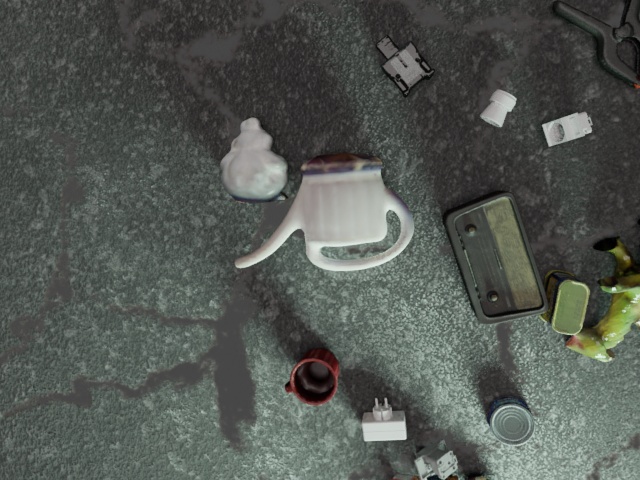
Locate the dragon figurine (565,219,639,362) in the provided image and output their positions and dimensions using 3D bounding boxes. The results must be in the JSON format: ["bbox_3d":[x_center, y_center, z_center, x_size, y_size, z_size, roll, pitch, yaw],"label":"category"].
[{"bbox_3d":[0.624,0.087,0.910,0.408,0.124,0.240,-29,107,13],"label":"dragon figurine"}]

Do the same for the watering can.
[{"bbox_3d":[0.003,-0.049,0.979,0.348,0.104,0.223,-4,94,1],"label":"watering can"}]

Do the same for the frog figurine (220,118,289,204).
[{"bbox_3d":[-0.126,-0.154,0.997,0.138,0.124,0.157,10,110,28],"label":"frog figurine"}]
